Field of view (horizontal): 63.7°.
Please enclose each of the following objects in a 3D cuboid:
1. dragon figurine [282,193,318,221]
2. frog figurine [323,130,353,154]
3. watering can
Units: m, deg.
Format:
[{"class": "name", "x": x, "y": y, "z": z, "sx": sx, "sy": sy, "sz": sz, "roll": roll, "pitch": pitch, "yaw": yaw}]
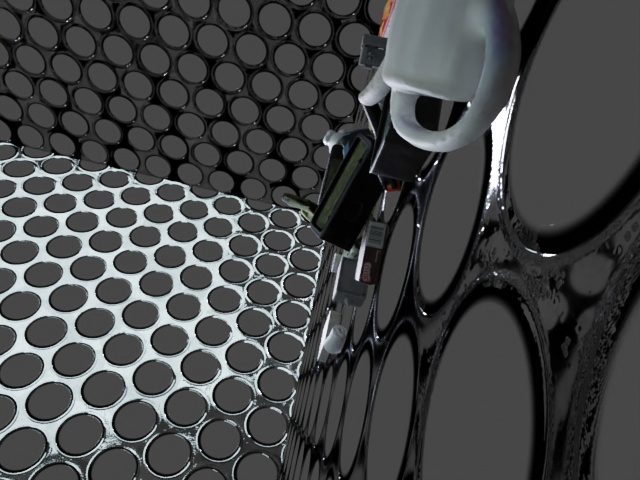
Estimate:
[{"class": "dragon figurine", "x": 0.004, "y": -0.072, "z": 1.437, "sx": 0.409, "sy": 0.243, "sz": 0.122, "roll": 92, "pitch": -164, "yaw": -87}, {"class": "frog figurine", "x": 0.086, "y": -0.300, "z": 1.723, "sx": 0.122, "sy": 0.159, "sz": 0.138, "roll": 101, "pitch": -178, "yaw": -87}, {"class": "watering can", "x": 0.115, "y": -0.220, "z": 0.559, "sx": 0.353, "sy": 0.104, "sz": 0.221, "roll": -123, "pitch": 43, "yaw": -65}]
